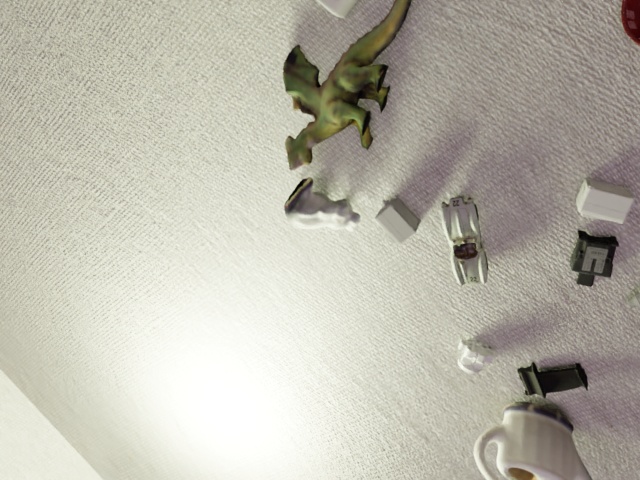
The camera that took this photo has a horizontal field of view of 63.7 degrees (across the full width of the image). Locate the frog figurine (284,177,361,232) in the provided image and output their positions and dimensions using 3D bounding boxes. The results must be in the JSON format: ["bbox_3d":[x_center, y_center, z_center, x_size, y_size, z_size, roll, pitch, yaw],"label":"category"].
[{"bbox_3d":[0.004,-0.058,1.152,0.159,0.125,0.136,41,154,-10],"label":"frog figurine"}]

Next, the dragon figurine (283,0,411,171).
[{"bbox_3d":[0.023,-0.325,1.045,0.244,0.123,0.405,24,109,20],"label":"dragon figurine"}]

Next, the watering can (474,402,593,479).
[{"bbox_3d":[0.514,0.487,1.121,0.348,0.229,0.101,17,136,12],"label":"watering can"}]
